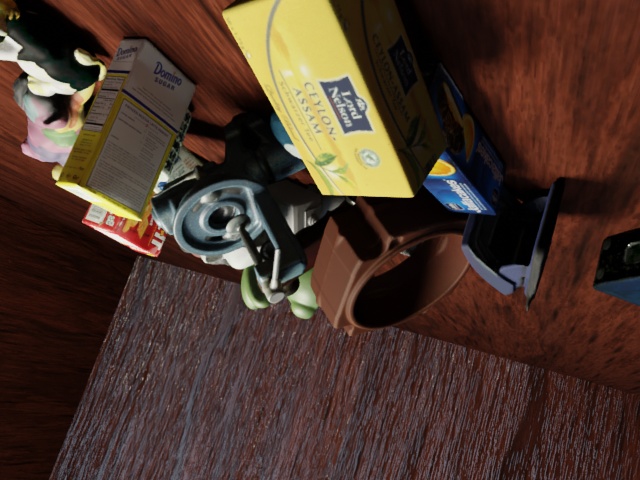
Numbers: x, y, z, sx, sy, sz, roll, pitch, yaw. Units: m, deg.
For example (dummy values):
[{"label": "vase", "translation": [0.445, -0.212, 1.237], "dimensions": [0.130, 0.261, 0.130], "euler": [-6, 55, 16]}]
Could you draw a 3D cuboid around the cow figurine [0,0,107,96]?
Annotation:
[{"label": "cow figurine", "translation": [-0.313, -0.216, 0.576], "dimensions": [0.098, 0.068, 0.167], "euler": [8, 169, 17]}]

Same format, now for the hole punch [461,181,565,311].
[{"label": "hole punch", "translation": [0.223, -0.004, 0.621], "dimensions": [0.092, 0.142, 0.115], "euler": [10, 152, 25]}]

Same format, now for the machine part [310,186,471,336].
[{"label": "machine part", "translation": [0.100, 0.026, 0.692], "dimensions": [0.201, 0.087, 0.200], "euler": [-10, 140, -25]}]

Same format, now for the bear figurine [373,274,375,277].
[{"label": "bear figurine", "translation": [0.040, 0.036, 1.070], "dimensions": [0.120, 0.132, 0.196], "euler": [23, 161, -11]}]

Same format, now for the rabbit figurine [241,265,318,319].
[{"label": "rabbit figurine", "translation": [-0.068, 0.042, 0.868], "dimensions": [0.170, 0.159, 0.121], "euler": [32, 163, -6]}]

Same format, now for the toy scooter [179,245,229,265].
[{"label": "toy scooter", "translation": [-0.207, 0.009, 1.148], "dimensions": [0.184, 0.075, 0.135], "euler": [22, -162, 39]}]

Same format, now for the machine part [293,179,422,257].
[{"label": "machine part", "translation": [0.071, -0.036, 0.807], "dimensions": [0.243, 0.079, 0.079], "euler": [18, 168, -3]}]

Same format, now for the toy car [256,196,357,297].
[{"label": "toy car", "translation": [-0.001, -0.002, 0.710], "dimensions": [0.053, 0.202, 0.089], "euler": [47, 163, 31]}]

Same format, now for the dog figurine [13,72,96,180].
[{"label": "dog figurine", "translation": [-0.360, -0.158, 0.795], "dimensions": [0.191, 0.108, 0.219], "euler": [41, 156, -22]}]

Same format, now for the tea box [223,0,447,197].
[{"label": "tea box", "translation": [0.017, -0.116, 0.401], "dimensions": [0.098, 0.068, 0.169], "euler": [5, 137, 44]}]

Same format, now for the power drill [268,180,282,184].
[{"label": "power drill", "translation": [-0.090, -0.059, 0.906], "dimensions": [0.207, 0.086, 0.232], "euler": [27, 154, -21]}]

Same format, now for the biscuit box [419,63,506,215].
[{"label": "biscuit box", "translation": [0.123, -0.090, 0.530], "dimensions": [0.063, 0.059, 0.202], "euler": [8, 165, 39]}]

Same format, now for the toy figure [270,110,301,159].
[{"label": "toy figure", "translation": [0.010, -0.102, 0.563], "dimensions": [0.064, 0.057, 0.155], "euler": [-17, -142, -39]}]

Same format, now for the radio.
[{"label": "radio", "translation": [0.431, 0.031, 0.605], "dimensions": [0.131, 0.073, 0.229], "euler": [20, 166, -3]}]

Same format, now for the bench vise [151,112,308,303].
[{"label": "bench vise", "translation": [-0.073, -0.035, 0.621], "dimensions": [0.128, 0.224, 0.241], "euler": [88, 157, -51]}]

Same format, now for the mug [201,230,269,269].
[{"label": "mug", "translation": [-0.111, 0.003, 0.733], "dimensions": [0.081, 0.109, 0.107], "euler": [50, 155, 14]}]
